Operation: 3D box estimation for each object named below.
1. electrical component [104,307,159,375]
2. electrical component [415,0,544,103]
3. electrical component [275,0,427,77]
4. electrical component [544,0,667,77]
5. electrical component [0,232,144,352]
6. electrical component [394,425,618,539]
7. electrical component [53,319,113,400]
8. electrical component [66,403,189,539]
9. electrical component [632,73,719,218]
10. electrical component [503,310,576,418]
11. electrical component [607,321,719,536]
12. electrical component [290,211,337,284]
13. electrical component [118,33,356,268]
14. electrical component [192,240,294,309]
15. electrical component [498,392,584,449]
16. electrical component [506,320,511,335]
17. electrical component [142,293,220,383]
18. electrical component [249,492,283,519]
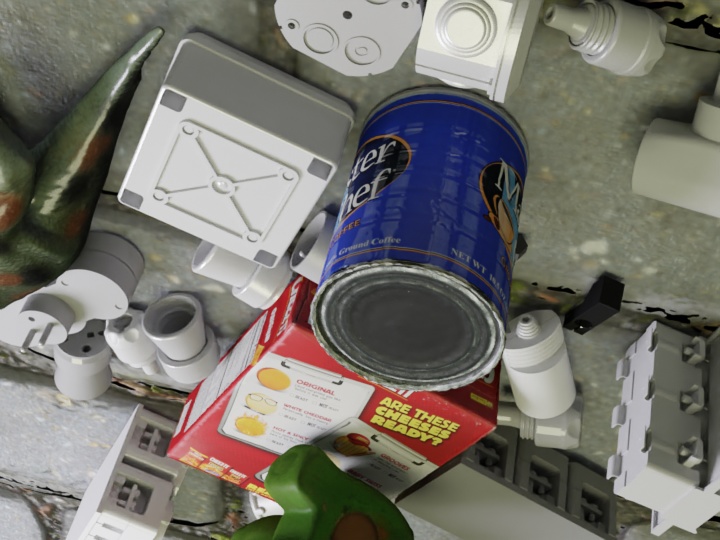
[{"bbox_3d":[-0.169,0.058,0.819,0.035,0.035,0.061,-1,139,16],"label":"electrical component"},{"bbox_3d":[0.061,-0.125,0.521,0.051,0.080,0.080,16,139,7],"label":"electrical component"},{"bbox_3d":[-0.002,-0.142,0.540,0.080,0.051,0.080,8,138,7],"label":"electrical component"},{"bbox_3d":[0.120,-0.119,0.535,0.061,0.035,0.035,12,141,-22],"label":"electrical component"},{"bbox_3d":[-0.221,0.028,0.771,0.138,0.073,0.052,-18,129,31],"label":"electrical component"},{"bbox_3d":[0.117,0.173,0.844,0.150,0.061,0.089,30,136,-17],"label":"electrical component"},{"bbox_3d":[-0.215,0.068,0.834,0.045,0.045,0.055,15,138,-1],"label":"electrical component"},{"bbox_3d":[-0.210,0.214,0.948,0.060,0.105,0.186,25,137,-12],"label":"electrical component"},{"bbox_3d":[0.192,-0.067,0.568,0.077,0.043,0.079,20,115,25],"label":"electrical component"},{"bbox_3d":[0.120,0.060,0.733,0.043,0.043,0.081,-3,135,19],"label":"electrical component"},{"bbox_3d":[0.202,0.096,0.691,0.063,0.121,0.078,23,138,-5],"label":"electrical component"},{"bbox_3d":[0.000,0.000,0.701,0.081,0.043,0.043,30,136,-17],"label":"electrical component"},{"bbox_3d":[-0.075,-0.068,0.638,0.109,0.056,0.108,24,138,-11],"label":"electrical component"},{"bbox_3d":[-0.077,-0.005,0.716,0.055,0.045,0.045,33,135,-20],"label":"electrical component"},{"bbox_3d":[0.130,0.106,0.781,0.062,0.043,0.043,4,137,13],"label":"electrical component"},{"bbox_3d":[0.063,0.030,0.709,0.048,0.066,0.055,-2,160,-37],"label":"electrical component"},{"bbox_3d":[-0.130,0.051,0.792,0.045,0.045,0.055,0,137,16],"label":"electrical component"},{"bbox_3d":[-0.061,0.193,0.931,0.062,0.048,0.048,-16,130,22],"label":"electrical component"}]
